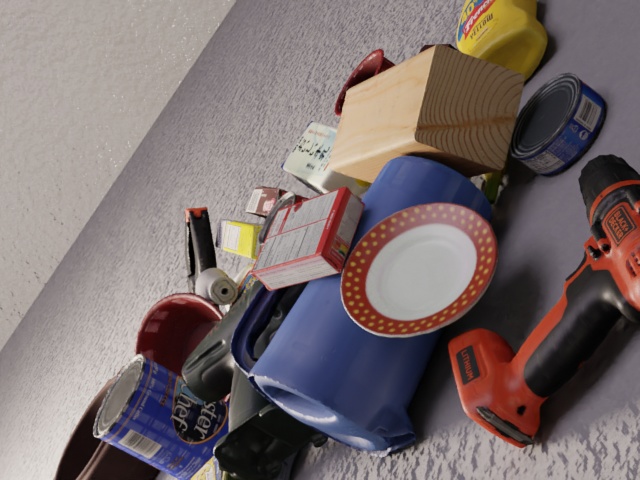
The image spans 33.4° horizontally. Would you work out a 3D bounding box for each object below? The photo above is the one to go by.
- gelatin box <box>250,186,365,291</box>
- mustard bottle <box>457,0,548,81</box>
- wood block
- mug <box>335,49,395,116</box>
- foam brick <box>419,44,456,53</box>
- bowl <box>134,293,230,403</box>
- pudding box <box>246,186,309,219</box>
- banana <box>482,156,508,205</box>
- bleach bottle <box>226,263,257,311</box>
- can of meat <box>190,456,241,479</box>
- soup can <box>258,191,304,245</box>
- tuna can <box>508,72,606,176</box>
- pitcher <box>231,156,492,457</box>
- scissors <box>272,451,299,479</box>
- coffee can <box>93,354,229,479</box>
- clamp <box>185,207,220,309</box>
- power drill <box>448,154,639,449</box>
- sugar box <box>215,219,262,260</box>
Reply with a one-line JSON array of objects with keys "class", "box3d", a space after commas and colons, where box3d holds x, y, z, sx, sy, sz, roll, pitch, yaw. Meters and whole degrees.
[{"class": "gelatin box", "box3d": [-0.010, 0.000, 0.903, 0.089, 0.030, 0.073, -18, 40, 43]}, {"class": "mustard bottle", "box3d": [0.185, -0.224, 1.116, 0.096, 0.058, 0.191, -46, 21, 30]}, {"class": "wood block", "box3d": [0.093, -0.106, 0.999, 0.206, 0.090, 0.090, 172, 113, -70]}, {"class": "mug", "box3d": [0.074, -0.155, 1.247, 0.093, 0.081, 0.117, -41, 24, 41]}, {"class": "foam brick", "box3d": [0.135, -0.183, 1.187, 0.053, 0.051, 0.078, -58, 18, -2]}, {"class": "bowl", "box3d": [-0.149, 0.143, 1.297, 0.162, 0.055, 0.162, -1, 89, 32]}, {"class": "pudding box", "box3d": [-0.031, -0.035, 1.304, 0.114, 0.090, 0.039, 16, 88, 71]}, {"class": "banana", "box3d": [0.139, -0.088, 1.046, 0.069, 0.037, 0.198, -54, 19, 3]}, {"class": "bleach bottle", "box3d": [-0.071, 0.079, 1.275, 0.102, 0.068, 0.251, -64, 16, -7]}, {"class": "can of meat", "box3d": [-0.098, 0.261, 1.059, 0.084, 0.057, 0.102, -47, 22, 23]}, {"class": "soup can", "box3d": [-0.008, 0.001, 1.172, 0.069, 0.102, 0.068, -49, 20, 24]}, {"class": "tuna can", "box3d": [0.201, -0.098, 0.910, 0.086, 0.033, 0.086, -49, 20, 25]}, {"class": "pitcher", "box3d": [0.042, 0.048, 0.919, 0.242, 0.149, 0.145, -60, 14, -18]}, {"class": "scissors", "box3d": [-0.047, 0.232, 1.038, 0.096, 0.016, 0.201, -35, 29, 52]}, {"class": "coffee can", "box3d": [-0.164, 0.204, 1.185, 0.103, 0.140, 0.103, -49, 20, 25]}, {"class": "clamp", "box3d": [-0.151, 0.064, 1.398, 0.165, 0.036, 0.210, -148, 54, -67]}, {"class": "power drill", "box3d": [0.169, 0.038, 0.738, 0.188, 0.057, 0.184, -51, 16, 21]}, {"class": "sugar box", "box3d": [-0.064, 0.003, 1.322, 0.176, 0.093, 0.048, -176, 95, -71]}]
